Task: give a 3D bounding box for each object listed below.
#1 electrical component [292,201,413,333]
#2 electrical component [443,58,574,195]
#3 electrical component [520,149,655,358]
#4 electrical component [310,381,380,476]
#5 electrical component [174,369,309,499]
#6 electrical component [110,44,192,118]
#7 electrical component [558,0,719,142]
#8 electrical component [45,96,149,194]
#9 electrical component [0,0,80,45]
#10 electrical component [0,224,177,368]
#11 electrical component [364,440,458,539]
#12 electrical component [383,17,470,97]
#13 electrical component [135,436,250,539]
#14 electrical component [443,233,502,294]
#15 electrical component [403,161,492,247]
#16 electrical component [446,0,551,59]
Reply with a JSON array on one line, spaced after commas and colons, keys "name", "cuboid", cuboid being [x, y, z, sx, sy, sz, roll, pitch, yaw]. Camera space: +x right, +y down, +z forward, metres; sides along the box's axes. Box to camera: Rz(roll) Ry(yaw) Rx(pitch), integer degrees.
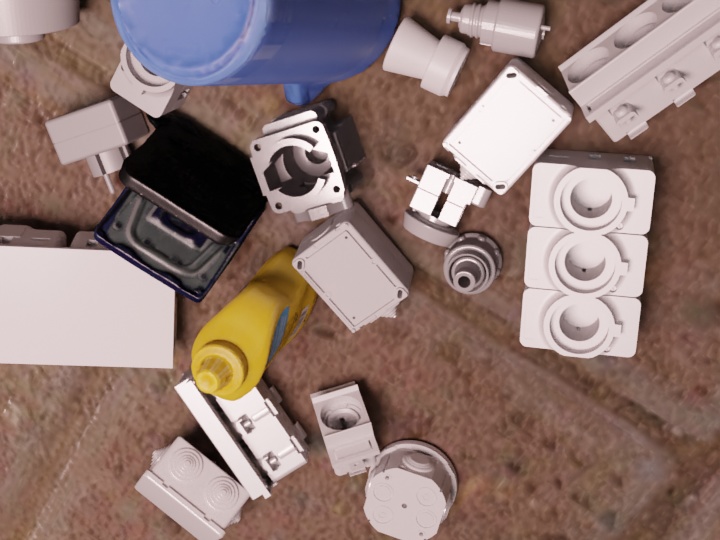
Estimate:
[{"name": "electrical component", "cuboid": [0.000, 0.000, 0.892, 0.062, 0.061, 0.096, -35, 105, 21]}, {"name": "electrical component", "cuboid": [0.110, -0.107, 0.826, 0.062, 0.061, 0.096, 40, 112, -3]}, {"name": "electrical component", "cuboid": [0.177, -0.013, 0.842, 0.089, 0.061, 0.150, 5, 109, 12]}, {"name": "electrical component", "cuboid": [-0.012, 0.141, 0.932, 0.042, 0.081, 0.063, -15, 134, -6]}, {"name": "electrical component", "cuboid": [-0.101, 0.131, 0.951, 0.063, 0.078, 0.121, -32, 99, 5]}, {"name": "electrical component", "cuboid": [-0.157, -0.175, 0.870, 0.050, 0.055, 0.089, 33, 112, 1]}, {"name": "electrical component", "cuboid": [0.216, -0.154, 0.783, 0.121, 0.078, 0.063, -36, 119, 21]}, {"name": "electrical component", "cuboid": [-0.215, -0.103, 0.912, 0.066, 0.047, 0.076, -15, 104, 18]}, {"name": "electrical component", "cuboid": [-0.276, -0.214, 0.860, 0.108, 0.108, 0.060, 5, 115, 12]}, {"name": "electrical component", "cuboid": [-0.253, 0.022, 0.932, 0.186, 0.060, 0.105, 2, 109, -7]}, {"name": "electrical component", "cuboid": [0.044, 0.195, 0.949, 0.080, 0.051, 0.080, 4, 109, 12]}, {"name": "electrical component", "cuboid": [0.051, -0.164, 0.830, 0.055, 0.045, 0.045, 26, 112, 3]}, {"name": "electrical component", "cuboid": [-0.152, 0.200, 0.976, 0.100, 0.048, 0.099, 39, 155, -1]}, {"name": "electrical component", "cuboid": [0.088, 0.000, 0.867, 0.048, 0.062, 0.048, 4, 109, 12]}, {"name": "electrical component", "cuboid": [0.065, -0.052, 0.865, 0.066, 0.048, 0.055, 25, 104, 4]}, {"name": "electrical component", "cuboid": [0.105, -0.185, 0.813, 0.078, 0.040, 0.040, 13, 110, 9]}]
